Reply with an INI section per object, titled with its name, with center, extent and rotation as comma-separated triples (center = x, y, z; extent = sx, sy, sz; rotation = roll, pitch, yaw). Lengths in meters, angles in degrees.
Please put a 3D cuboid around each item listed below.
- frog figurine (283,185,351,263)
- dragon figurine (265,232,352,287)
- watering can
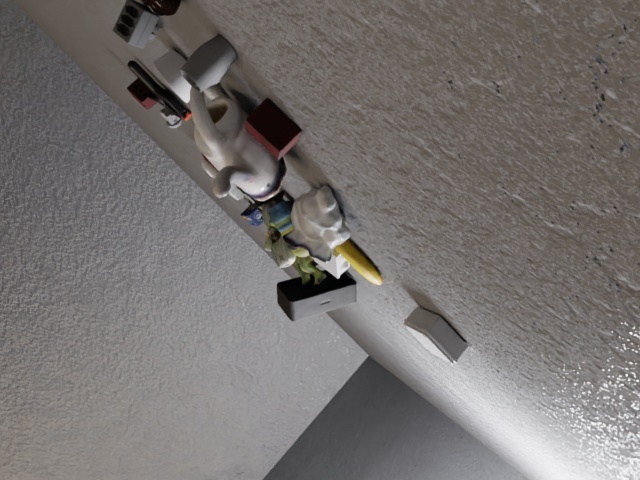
[frog figurine]
center = 0.003, -0.051, 1.018
extent = 0.139, 0.123, 0.156
rotation = 46, 137, 34
[dragon figurine]
center = -0.061, 0.002, 1.483
extent = 0.242, 0.124, 0.406
rotation = 51, 153, -8
[watering can]
center = -0.145, -0.145, 0.897
extent = 0.220, 0.103, 0.356
rotation = 45, -161, -46
